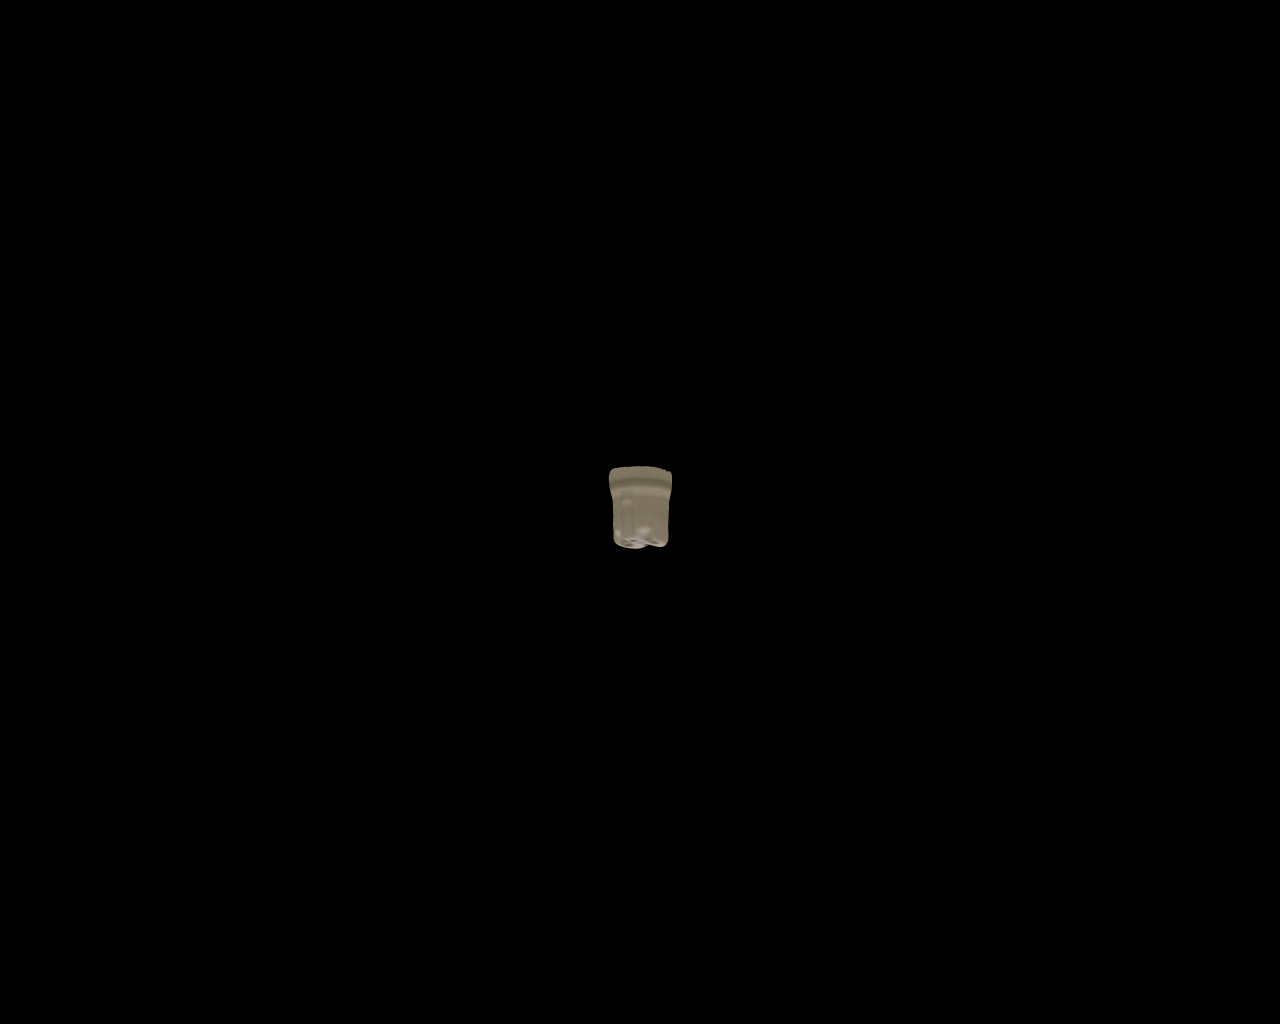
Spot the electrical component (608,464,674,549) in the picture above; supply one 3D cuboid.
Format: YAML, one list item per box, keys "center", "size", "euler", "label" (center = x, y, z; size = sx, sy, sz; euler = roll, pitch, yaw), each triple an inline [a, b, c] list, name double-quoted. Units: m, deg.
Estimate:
- center: [0.001, -0.003, 0.650]
  size: [0.040, 0.046, 0.040]
  euler: [0, -10, 0]
  label: "electrical component"
